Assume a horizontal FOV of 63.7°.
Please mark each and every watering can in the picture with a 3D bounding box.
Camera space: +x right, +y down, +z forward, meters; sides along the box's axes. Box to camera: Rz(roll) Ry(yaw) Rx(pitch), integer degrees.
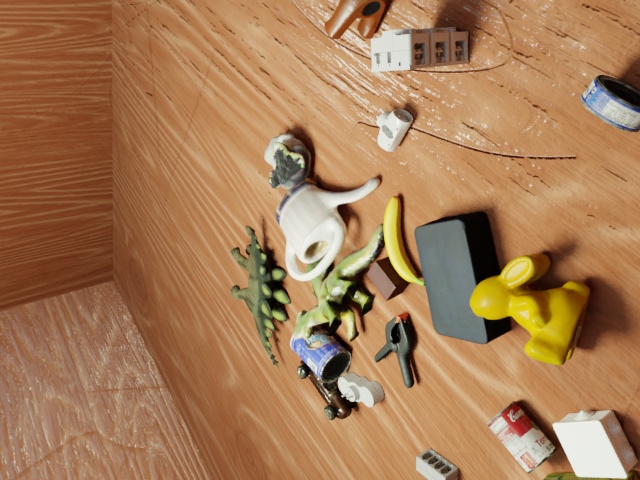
[{"bbox_3d":[0.004,-0.063,1.248,0.342,0.104,0.229,-55,48,25],"label":"watering can"}]

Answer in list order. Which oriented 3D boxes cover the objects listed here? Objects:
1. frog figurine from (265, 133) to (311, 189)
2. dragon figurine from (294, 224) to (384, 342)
[{"bbox_3d":[-0.083,-0.209,1.339,0.162,0.122,0.135,-96,-5,-70],"label":"frog figurine"},{"bbox_3d":[0.028,0.096,1.283,0.246,0.122,0.405,41,117,46],"label":"dragon figurine"}]
